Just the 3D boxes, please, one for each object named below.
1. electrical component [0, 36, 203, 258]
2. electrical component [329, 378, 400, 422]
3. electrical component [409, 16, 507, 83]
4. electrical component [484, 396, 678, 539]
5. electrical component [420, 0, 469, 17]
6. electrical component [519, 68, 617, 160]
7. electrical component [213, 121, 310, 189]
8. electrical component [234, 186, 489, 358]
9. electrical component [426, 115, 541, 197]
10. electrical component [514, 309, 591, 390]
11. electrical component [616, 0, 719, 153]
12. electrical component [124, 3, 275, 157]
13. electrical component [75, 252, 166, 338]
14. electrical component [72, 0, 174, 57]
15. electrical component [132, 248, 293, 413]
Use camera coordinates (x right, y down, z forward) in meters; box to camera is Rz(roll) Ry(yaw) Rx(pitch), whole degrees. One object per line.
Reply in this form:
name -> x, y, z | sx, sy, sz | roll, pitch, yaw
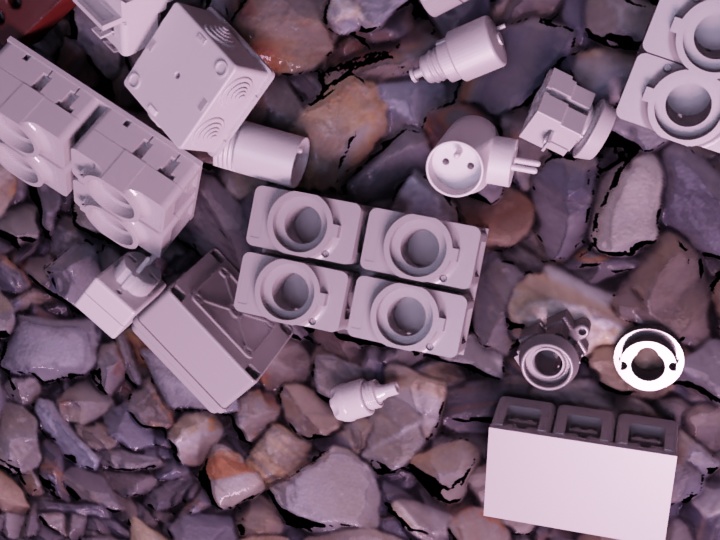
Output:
electrical component -> -0.229, -0.095, 0.895 | 0.186, 0.060, 0.105 | 33, 155, 2
electrical component -> 0.006, 0.112, 0.954 | 0.061, 0.035, 0.035 | -19, 106, 21
electrical component -> 0.074, -0.161, 0.811 | 0.078, 0.040, 0.040 | -19, 106, 24
electrical component -> 0.185, 0.165, 0.904 | 0.150, 0.061, 0.089 | 7, 114, 15
electrical component -> 0.073, -0.220, 0.754 | 0.059, 0.095, 0.053 | -22, 104, 25
electrical component -> 0.156, -0.112, 0.799 | 0.055, 0.066, 0.048 | 26, 153, -3
electrical component -> -0.087, -0.099, 0.887 | 0.081, 0.043, 0.043 | 17, 116, 10
electrical component -> 0.000, 0.000, 0.872 | 0.186, 0.060, 0.105 | 11, 93, 13
electrical component -> 0.097, -0.084, 0.816 | 0.079, 0.077, 0.043 | 11, 115, 12
electrical component -> 0.155, 0.067, 0.875 | 0.066, 0.055, 0.048 | -28, 102, 26
electrical component -> 0.247, -0.165, 0.742 | 0.089, 0.061, 0.150 | 21, 117, 8
electrical component -> -0.130, -0.151, 0.853 | 0.099, 0.048, 0.099 | 48, 114, 21
electrical component -> -0.203, 0.010, 0.958 | 0.047, 0.065, 0.076 | 42, 118, -3
electrical component -> -0.181, -0.209, 0.854 | 0.042, 0.081, 0.063 | 46, 150, 21
electrical component -> -0.125, 0.051, 0.927 | 0.056, 0.108, 0.108 | -40, 97, 25
